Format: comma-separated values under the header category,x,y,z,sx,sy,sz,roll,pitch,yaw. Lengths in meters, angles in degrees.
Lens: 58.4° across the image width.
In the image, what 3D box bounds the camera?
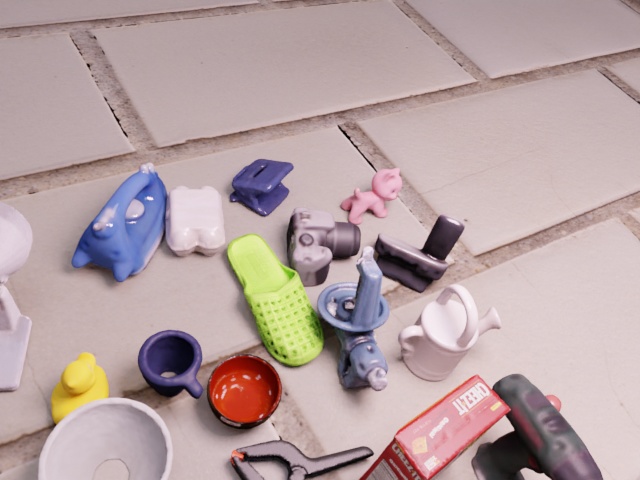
category,x,y,z,sx,sy,sz,roll,pitch,yaw
camera,0.010,0.004,1.083,0.137,0.101,0.143,3,50,-12

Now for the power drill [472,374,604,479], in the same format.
category,x,y,z,sx,sy,sz,roll,pitch,yaw
power drill,0.309,0.322,0.828,0.076,0.208,0.229,-10,54,-22

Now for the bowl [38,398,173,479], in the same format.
category,x,y,z,sx,sy,sz,roll,pitch,yaw
bowl,-0.284,0.305,0.771,0.167,0.075,0.167,8,50,-9

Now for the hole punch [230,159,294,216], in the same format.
category,x,y,z,sx,sy,sz,roll,pitch,yaw
hole punch,-0.119,-0.119,1.157,0.101,0.091,0.109,30,50,10

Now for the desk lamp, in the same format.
category,x,y,z,sx,sy,sz,roll,pitch,yaw
desk lamp,-0.478,0.079,0.814,0.118,0.213,0.203,0,51,-15

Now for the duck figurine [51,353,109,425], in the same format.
category,x,y,z,sx,sy,sz,roll,pitch,yaw
duck figurine,-0.348,0.212,0.823,0.077,0.086,0.104,12,49,-5

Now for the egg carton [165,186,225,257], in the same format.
category,x,y,z,sx,sy,sz,roll,pitch,yaw
egg carton,-0.235,-0.038,1.072,0.107,0.069,0.150,-2,52,-16

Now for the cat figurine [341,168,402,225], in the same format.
category,x,y,z,sx,sy,sz,roll,pitch,yaw
cat figurine,0.117,-0.102,1.188,0.128,0.118,0.067,-17,57,-26

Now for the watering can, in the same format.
category,x,y,z,sx,sy,sz,roll,pitch,yaw
watering can,0.218,0.146,0.959,0.173,0.194,0.100,-24,60,-30

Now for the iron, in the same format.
category,x,y,z,sx,sy,sz,roll,pitch,yaw
iron,-0.335,-0.058,1.014,0.118,0.141,0.258,18,49,0

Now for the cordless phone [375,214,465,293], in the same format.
category,x,y,z,sx,sy,sz,roll,pitch,yaw
cordless phone,0.186,-0.001,1.078,0.147,0.185,0.094,22,49,4

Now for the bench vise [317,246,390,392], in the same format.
category,x,y,z,sx,sy,sz,roll,pitch,yaw
bench vise,0.079,0.125,0.922,0.122,0.220,0.207,-22,60,-29

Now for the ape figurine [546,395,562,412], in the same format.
category,x,y,z,sx,sy,sz,roll,pitch,yaw
ape figurine,0.370,0.288,0.950,0.076,0.092,0.077,-30,64,-33

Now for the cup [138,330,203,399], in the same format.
category,x,y,z,sx,sy,sz,roll,pitch,yaw
cup,-0.216,0.204,0.860,0.092,0.095,0.117,-33,66,-34
